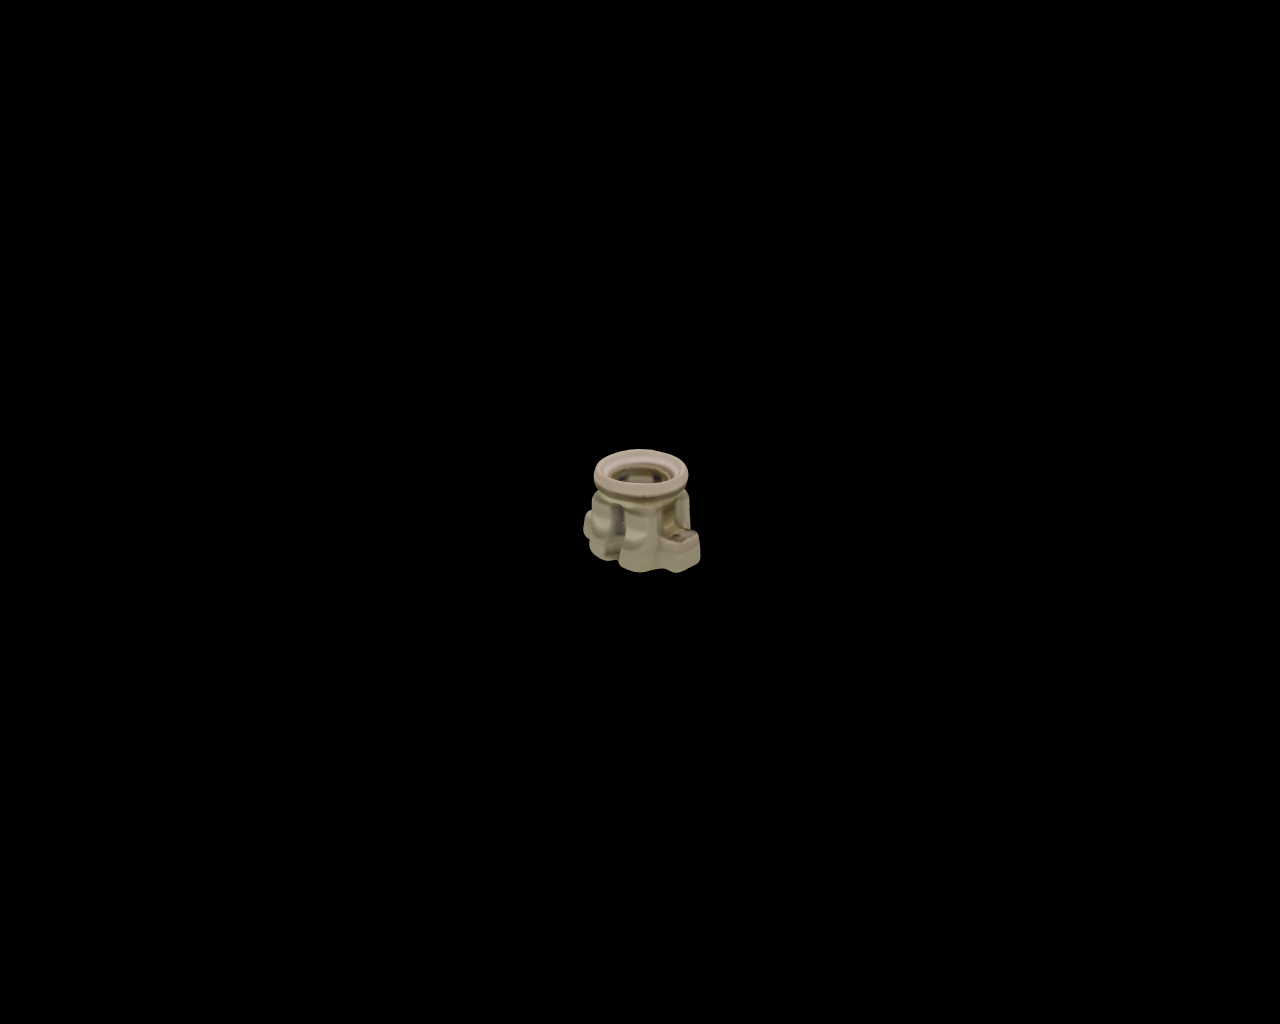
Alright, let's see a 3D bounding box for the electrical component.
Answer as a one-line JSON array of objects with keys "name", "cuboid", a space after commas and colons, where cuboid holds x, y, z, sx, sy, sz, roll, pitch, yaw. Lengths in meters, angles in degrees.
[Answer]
[{"name": "electrical component", "cuboid": [0.001, -0.003, 0.650, 0.078, 0.056, 0.058, 20, 32, 36]}]
